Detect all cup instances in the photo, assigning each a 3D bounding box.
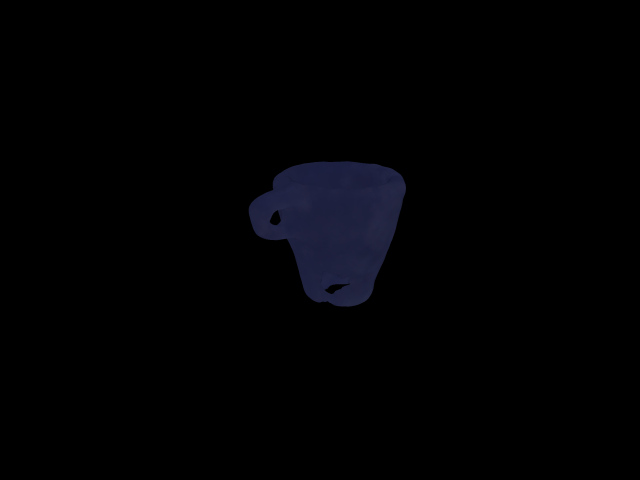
[{"bbox_3d":[0.004,0.001,0.400,0.118,0.095,0.091,-17,27,-38],"label":"cup"}]
